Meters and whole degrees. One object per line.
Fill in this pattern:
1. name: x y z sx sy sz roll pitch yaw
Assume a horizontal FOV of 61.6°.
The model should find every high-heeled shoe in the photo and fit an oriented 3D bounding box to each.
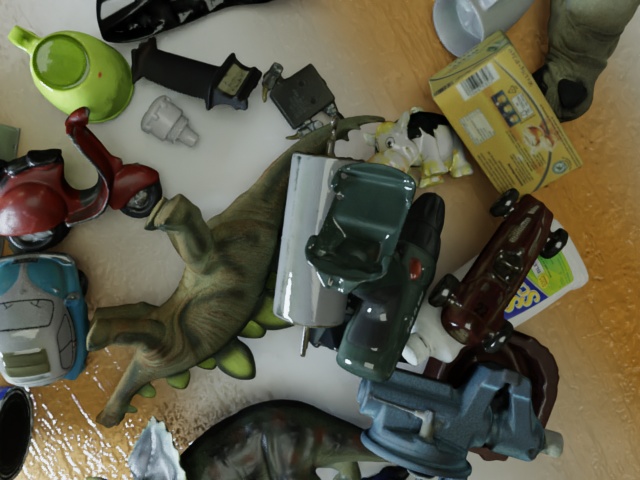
1. high-heeled shoe: -0.116 -0.260 0.577 0.249 0.086 0.145 13 74 9

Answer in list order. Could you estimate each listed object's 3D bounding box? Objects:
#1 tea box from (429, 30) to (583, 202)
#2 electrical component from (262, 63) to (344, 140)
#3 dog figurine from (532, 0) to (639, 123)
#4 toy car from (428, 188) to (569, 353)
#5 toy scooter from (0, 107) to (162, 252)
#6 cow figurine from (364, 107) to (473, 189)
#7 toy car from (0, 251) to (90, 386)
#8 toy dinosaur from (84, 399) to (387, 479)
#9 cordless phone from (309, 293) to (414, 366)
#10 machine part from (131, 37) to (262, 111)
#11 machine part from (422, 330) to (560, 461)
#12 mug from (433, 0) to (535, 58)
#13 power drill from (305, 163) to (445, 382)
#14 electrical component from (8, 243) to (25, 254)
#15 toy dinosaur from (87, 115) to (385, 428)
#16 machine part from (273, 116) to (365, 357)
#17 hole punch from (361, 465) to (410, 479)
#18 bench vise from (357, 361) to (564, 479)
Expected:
1. tea box: 0.210 -0.135 0.611 0.098 0.068 0.169 -30 117 24
2. electrical component: -0.023 -0.161 0.627 0.078 0.045 0.102 -30 98 -2
3. dog figurine: 0.310 -0.237 0.601 0.121 0.172 0.190 5 88 4
4. toy car: 0.197 0.026 0.574 0.089 0.053 0.202 41 68 3
5. toy scooter: -0.272 -0.068 0.576 0.184 0.075 0.135 -17 129 -9
6. cow figurine: 0.104 -0.107 0.598 0.068 0.167 0.098 -16 84 38
7. toy car: -0.307 0.099 0.573 0.109 0.103 0.161 -3 111 -13
8. toy dinosaur: -0.067 0.257 0.624 0.405 0.131 0.192 -22 106 -13
9. cordless phone: 0.068 0.049 0.643 0.146 0.089 0.184 14 84 -17
10. machine part: -0.140 -0.186 0.603 0.139 0.039 0.084 14 55 -1
11. machine part: 0.211 0.187 0.682 0.179 0.056 0.179 -1 95 -8
12. mug: 0.200 -0.277 0.617 0.107 0.109 0.081 -36 89 -15
13. power drill: 0.064 0.010 0.520 0.086 0.207 0.232 17 71 19
14. electrical component: -0.339 0.048 0.619 0.063 0.021 0.094 -30 105 -3
15. toy dinosaur: -0.103 0.028 0.601 0.198 0.105 0.471 32 95 -25
16. machine part: -0.001 -0.002 0.548 0.079 0.079 0.243 6 97 -7
17. hole punch: 0.071 0.364 0.668 0.142 0.092 0.115 -23 94 -1
18. bench vise: 0.136 0.243 0.577 0.224 0.129 0.240 16 85 -7
